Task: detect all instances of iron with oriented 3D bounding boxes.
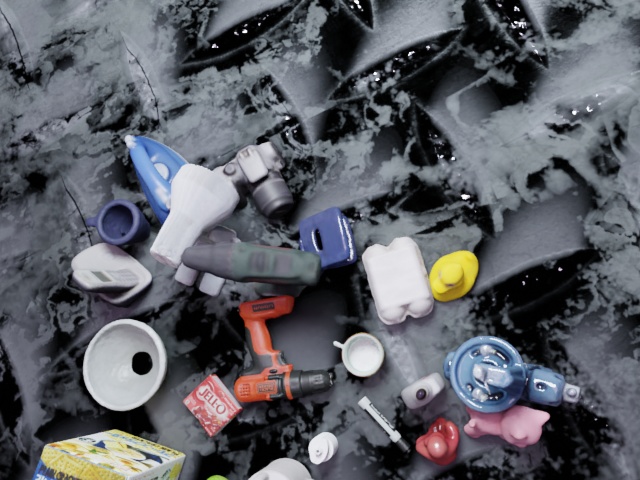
[{"bbox_3d":[-0.324,-0.132,1.131,0.118,0.141,0.258,-38,74,2],"label":"iron"}]

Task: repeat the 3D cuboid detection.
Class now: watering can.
[{"bbox_3d":[-0.085,0.432,0.942,0.173,0.194,0.101,-36,74,2],"label":"watering can"}]

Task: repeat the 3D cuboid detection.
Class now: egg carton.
[{"bbox_3d":[0.142,0.073,1.037,0.107,0.069,0.150,-18,76,7],"label":"egg carton"}]

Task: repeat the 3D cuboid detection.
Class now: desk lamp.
[{"bbox_3d":[-0.221,-0.014,1.049,0.117,0.214,0.203,20,83,14],"label":"desk lamp"}]

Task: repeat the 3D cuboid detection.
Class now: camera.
[{"bbox_3d":[-0.123,-0.105,1.108,0.143,0.101,0.136,-31,75,3],"label":"camera"}]

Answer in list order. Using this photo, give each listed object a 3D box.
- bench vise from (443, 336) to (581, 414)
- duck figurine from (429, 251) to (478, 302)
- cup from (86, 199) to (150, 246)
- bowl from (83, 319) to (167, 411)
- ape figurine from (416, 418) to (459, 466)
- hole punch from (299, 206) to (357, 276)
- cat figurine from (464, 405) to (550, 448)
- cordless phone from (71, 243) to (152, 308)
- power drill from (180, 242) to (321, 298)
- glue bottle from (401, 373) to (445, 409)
[{"bbox_3d":[0.301,0.208,0.901,0.207,0.220,0.121,-7,77,10],"label":"bench vise"},{"bbox_3d":[0.236,0.060,1.014,0.104,0.086,0.077,-44,74,0],"label":"duck figurine"},{"bbox_3d":[-0.395,-0.027,1.147,0.117,0.095,0.092,0,78,11],"label":"cup"},{"bbox_3d":[-0.359,0.238,1.096,0.167,0.075,0.167,-2,78,10],"label":"bowl"},{"bbox_3d":[0.198,0.343,0.960,0.077,0.092,0.076,-14,76,8],"label":"ape figurine"},{"bbox_3d":[0.010,0.004,1.066,0.101,0.091,0.108,-16,76,7],"label":"hole punch"},{"bbox_3d":[0.303,0.302,0.935,0.127,0.118,0.067,1,79,11],"label":"cat figurine"},{"bbox_3d":[-0.421,0.059,1.087,0.147,0.185,0.094,33,86,15],"label":"cordless phone"},{"bbox_3d":[-0.103,0.053,1.016,0.229,0.208,0.076,2,79,11],"label":"power drill"},{"bbox_3d":[0.169,0.250,0.942,0.078,0.173,0.037,-34,74,3],"label":"glue bottle"}]
